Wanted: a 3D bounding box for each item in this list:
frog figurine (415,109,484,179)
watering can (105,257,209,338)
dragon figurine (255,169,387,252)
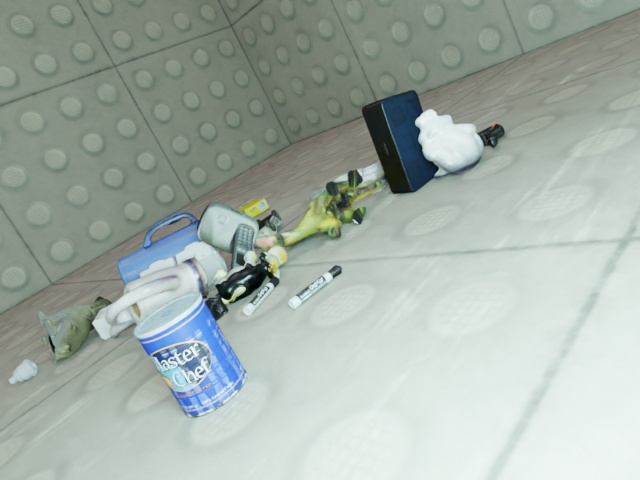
[{"bbox_3d":[0.297,-0.233,1.189,0.137,0.158,0.124,-27,15,1],"label":"frog figurine"},{"bbox_3d":[-0.377,0.139,1.171,0.226,0.105,0.342,-23,-9,-31],"label":"watering can"},{"bbox_3d":[0.004,-0.064,1.263,0.240,0.122,0.416,-25,4,42],"label":"dragon figurine"}]
